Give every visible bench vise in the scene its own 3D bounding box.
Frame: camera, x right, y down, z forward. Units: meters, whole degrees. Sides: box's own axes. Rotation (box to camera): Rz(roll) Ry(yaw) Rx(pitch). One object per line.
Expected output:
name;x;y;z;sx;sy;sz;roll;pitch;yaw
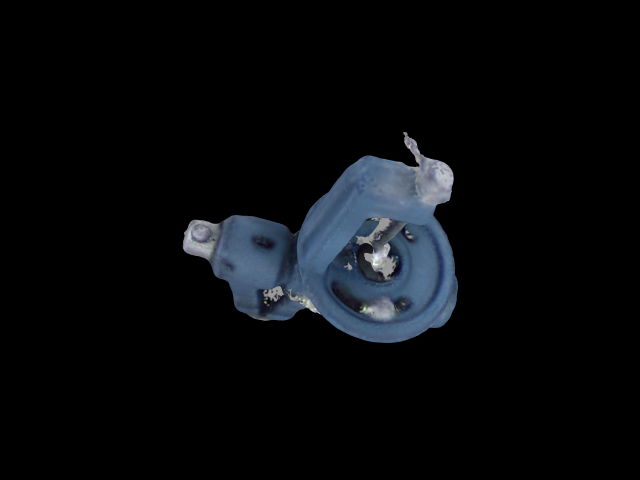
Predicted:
bench vise;0.005;0.012;0.395;0.207;0.220;0.121;-9;66;-4
